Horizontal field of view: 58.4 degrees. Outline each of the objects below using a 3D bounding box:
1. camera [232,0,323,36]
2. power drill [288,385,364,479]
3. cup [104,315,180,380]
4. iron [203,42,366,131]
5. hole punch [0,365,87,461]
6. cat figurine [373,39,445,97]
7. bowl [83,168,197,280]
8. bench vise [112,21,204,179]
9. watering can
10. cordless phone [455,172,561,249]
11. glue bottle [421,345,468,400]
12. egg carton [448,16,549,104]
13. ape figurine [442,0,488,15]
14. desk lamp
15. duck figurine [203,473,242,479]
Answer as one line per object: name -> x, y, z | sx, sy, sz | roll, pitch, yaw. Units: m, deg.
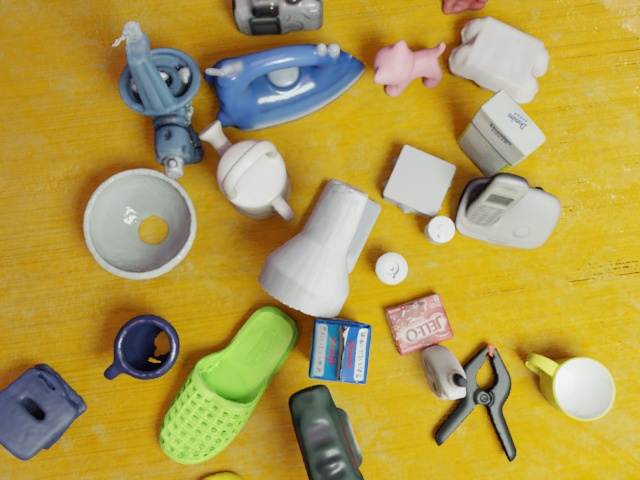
camera -> -0.069, -0.409, 0.906 | 0.143, 0.101, 0.137 | -4, 84, -1
power drill -> 0.020, 0.305, 0.775 | 0.075, 0.208, 0.229 | -20, 84, -2
cup -> -0.255, 0.164, 0.845 | 0.118, 0.095, 0.091 | -37, 85, -4
iron -> -0.050, -0.258, 0.870 | 0.258, 0.141, 0.119 | -16, 84, -2
hole punch -> -0.417, 0.248, 0.836 | 0.108, 0.091, 0.101 | 42, 85, 4
cat figurine -> 0.134, -0.274, 0.885 | 0.128, 0.117, 0.067 | -18, 84, -2
bowl -> -0.266, -0.021, 0.875 | 0.167, 0.074, 0.167 | 0, 84, 0
bench vise -> -0.219, -0.204, 0.823 | 0.121, 0.219, 0.207 | -28, 85, -3
watering can -> -0.104, -0.096, 0.825 | 0.173, 0.194, 0.101 | 25, 84, 2
cordless phone -> 0.284, -0.048, 0.828 | 0.147, 0.185, 0.094 | 10, 84, 1
glue bottle -> 0.181, 0.192, 0.807 | 0.037, 0.173, 0.078 | -15, 84, -2
egg carton -> 0.285, -0.286, 0.912 | 0.150, 0.069, 0.107 | 25, 84, 2
ape figurine -> 0.238, -0.407, 0.914 | 0.078, 0.092, 0.076 | 31, 84, 3
desk lamp -> 0.007, 0.003, 0.806 | 0.118, 0.213, 0.203 | 25, 84, 3
duck figurine -> -0.155, 0.388, 0.826 | 0.104, 0.086, 0.077 | -33, 85, -4
